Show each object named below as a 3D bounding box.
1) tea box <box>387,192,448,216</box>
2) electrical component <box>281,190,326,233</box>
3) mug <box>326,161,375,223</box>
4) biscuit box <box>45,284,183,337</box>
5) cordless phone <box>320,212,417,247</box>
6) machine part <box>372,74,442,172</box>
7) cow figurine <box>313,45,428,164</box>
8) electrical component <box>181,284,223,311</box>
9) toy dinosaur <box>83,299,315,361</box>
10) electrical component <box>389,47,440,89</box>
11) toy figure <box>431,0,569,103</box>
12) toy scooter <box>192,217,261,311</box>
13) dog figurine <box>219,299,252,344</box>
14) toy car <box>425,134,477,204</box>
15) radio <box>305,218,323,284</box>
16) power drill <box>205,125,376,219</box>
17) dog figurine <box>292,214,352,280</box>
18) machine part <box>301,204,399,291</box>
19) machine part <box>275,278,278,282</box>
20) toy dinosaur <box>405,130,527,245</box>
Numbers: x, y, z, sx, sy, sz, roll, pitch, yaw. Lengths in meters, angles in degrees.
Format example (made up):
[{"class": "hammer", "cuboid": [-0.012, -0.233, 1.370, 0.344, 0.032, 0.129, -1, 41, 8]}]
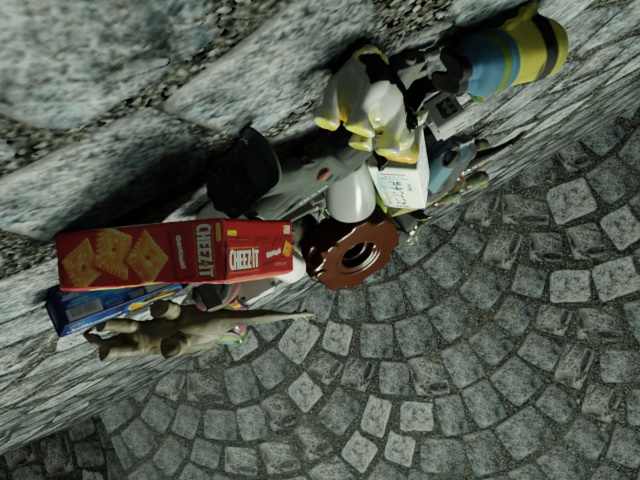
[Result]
[{"class": "tea box", "cuboid": [0.191, -0.115, 1.138, 0.068, 0.098, 0.169, -35, 171, 36]}, {"class": "electrical component", "cuboid": [-0.040, -0.056, 0.820, 0.102, 0.078, 0.045, -33, 177, 16]}, {"class": "mug", "cuboid": [0.034, -0.093, 0.847, 0.107, 0.110, 0.081, 84, 22, -54]}, {"class": "biscuit box", "cuboid": [-0.300, 0.076, 0.810, 0.202, 0.059, 0.063, -21, 168, -39]}, {"class": "cordless phone", "cuboid": [0.103, -0.030, 1.164, 0.184, 0.146, 0.088, -27, 163, -30]}, {"class": "machine part", "cuboid": [0.106, -0.163, 0.721, 0.039, 0.084, 0.139, 6, 143, -31]}, {"class": "cow figurine", "cuboid": [0.069, -0.144, 0.596, 0.167, 0.068, 0.098, 15, 92, -57]}, {"class": "electrical component", "cuboid": [-0.181, 0.047, 0.829, 0.048, 0.119, 0.075, -36, 166, 39]}, {"class": "toy dinosaur", "cuboid": [-0.251, 0.168, 1.027, 0.472, 0.105, 0.198, -8, 170, 20]}, {"class": "electrical component", "cuboid": [0.094, -0.196, 0.632, 0.094, 0.021, 0.063, -25, 170, -20]}, {"class": "toy figure", "cuboid": [0.227, -0.224, 0.670, 0.180, 0.089, 0.082, -28, 177, -24]}, {"class": "toy scooter", "cuboid": [-0.154, 0.040, 0.941, 0.184, 0.075, 0.135, -56, -175, -4]}, {"class": "dog figurine", "cuboid": [-0.194, 0.149, 1.205, 0.108, 0.191, 0.219, -18, -178, -25]}, {"class": "toy car", "cuboid": [0.212, -0.145, 1.010, 0.109, 0.103, 0.161, -28, 156, -39]}, {"class": "radio", "cuboid": [-0.006, 0.024, 1.192, 0.073, 0.131, 0.229, -30, 170, 2]}, {"class": "power drill", "cuboid": [-0.028, -0.098, 0.668, 0.232, 0.086, 0.207, -33, 177, 31]}, {"class": "dog figurine", "cuboid": [-0.004, 0.000, 0.979, 0.172, 0.121, 0.190, -1, 167, -5]}, {"class": "machine part", "cuboid": [0.057, 0.014, 0.939, 0.179, 0.056, 0.179, -21, 142, -18]}, {"class": "machine part", "cuboid": [-0.111, 0.047, 1.171, 0.079, 0.079, 0.243, -27, 170, -14]}, {"class": "toy dinosaur", "cuboid": [0.291, -0.139, 1.283, 0.192, 0.131, 0.404, -23, 163, -34]}]
